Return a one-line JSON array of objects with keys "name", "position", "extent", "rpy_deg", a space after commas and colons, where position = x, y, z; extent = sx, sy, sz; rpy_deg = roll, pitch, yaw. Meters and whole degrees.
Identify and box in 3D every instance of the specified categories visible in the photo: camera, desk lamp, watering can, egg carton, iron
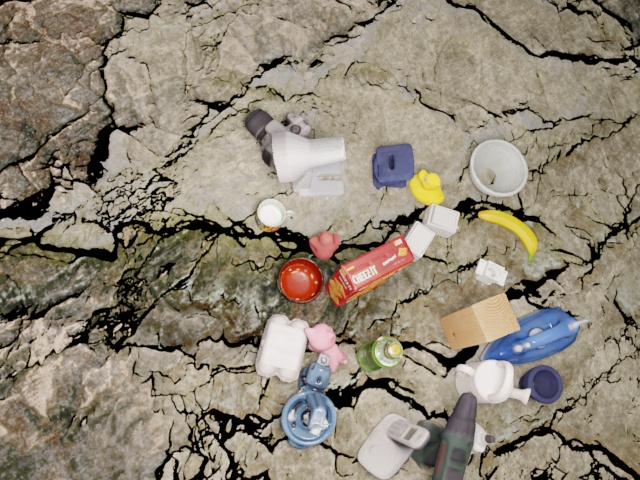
[{"name": "camera", "position": [-0.115, -0.285, 1.470], "extent": [0.143, 0.100, 0.137], "rpy_deg": [-43, 86, -18]}, {"name": "desk lamp", "position": [-0.025, -0.189, 1.401], "extent": [0.203, 0.213, 0.118], "rpy_deg": [-4, 75, -12]}, {"name": "watering can", "position": [0.409, 0.334, 1.347], "extent": [0.173, 0.194, 0.101], "rpy_deg": [4, 74, -9]}, {"name": "egg carton", "position": [-0.088, 0.252, 1.340], "extent": [0.107, 0.069, 0.150], "rpy_deg": [15, 72, -6]}, {"name": "iron", "position": [0.534, 0.248, 1.423], "extent": [0.259, 0.141, 0.118], "rpy_deg": [-20, 79, -15]}]

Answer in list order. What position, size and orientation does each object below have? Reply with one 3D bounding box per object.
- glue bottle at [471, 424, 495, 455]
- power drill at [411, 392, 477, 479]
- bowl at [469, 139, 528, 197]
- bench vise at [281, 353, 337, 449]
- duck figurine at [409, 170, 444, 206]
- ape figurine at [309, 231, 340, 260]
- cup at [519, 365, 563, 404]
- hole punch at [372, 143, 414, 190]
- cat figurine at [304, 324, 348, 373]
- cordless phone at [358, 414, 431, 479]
[{"name": "glue bottle", "position": [0.358, 0.455, 1.314], "extent": [0.037, 0.173, 0.078], "rpy_deg": [14, 72, -6]}, {"name": "power drill", "position": [0.277, 0.455, 1.280], "extent": [0.075, 0.208, 0.230], "rpy_deg": [16, 72, -6]}, {"name": "bowl", "position": [0.477, -0.186, 1.570], "extent": [0.167, 0.074, 0.167], "rpy_deg": [3, 74, -10]}, {"name": "bench vise", "position": [-0.023, 0.350, 1.246], "extent": [0.121, 0.219, 0.207], "rpy_deg": [0, 74, -11]}, {"name": "duck figurine", "position": [0.292, -0.143, 1.516], "extent": [0.104, 0.086, 0.078], "rpy_deg": [46, 72, 4]}, {"name": "ape figurine", "position": [0.013, 0.005, 1.417], "extent": [0.078, 0.092, 0.076], "rpy_deg": [13, 72, -7]}, {"name": "cup", "position": [0.523, 0.363, 1.413], "extent": [0.118, 0.095, 0.091], "rpy_deg": [-21, 79, -16]}, {"name": "hole punch", "position": [0.191, -0.195, 1.509], "extent": [0.101, 0.091, 0.108], "rpy_deg": [1, 74, -10]}, {"name": "cat figurine", "position": [0.018, 0.245, 1.337], "extent": [0.067, 0.117, 0.128], "rpy_deg": [-40, 85, -18]}, {"name": "cordless phone", "position": [0.169, 0.463, 1.269], "extent": [0.094, 0.185, 0.148], "rpy_deg": [40, 71, 2]}]
